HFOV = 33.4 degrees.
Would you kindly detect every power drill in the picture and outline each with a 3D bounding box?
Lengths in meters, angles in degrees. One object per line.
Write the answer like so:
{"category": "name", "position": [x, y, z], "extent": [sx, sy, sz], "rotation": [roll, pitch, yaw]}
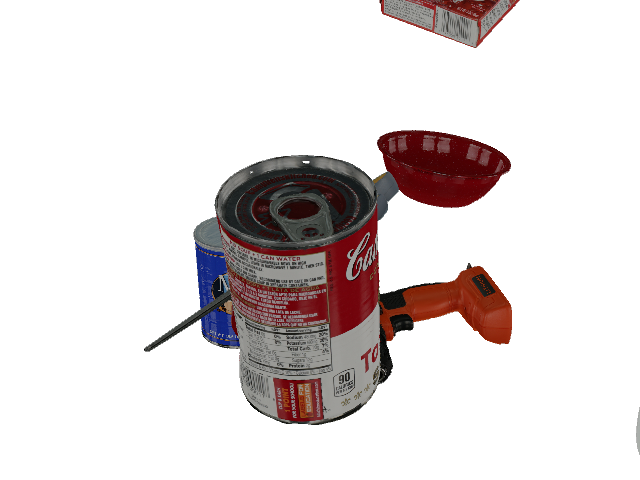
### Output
{"category": "power drill", "position": [0.104, 0.085, 1.136], "extent": [0.187, 0.057, 0.184], "rotation": [-5, 28, -10]}

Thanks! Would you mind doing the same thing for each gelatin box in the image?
{"category": "gelatin box", "position": [0.101, -0.193, 0.828], "extent": [0.089, 0.030, 0.073], "rotation": [26, 55, 24]}

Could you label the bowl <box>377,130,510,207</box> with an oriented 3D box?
{"category": "bowl", "position": [0.143, -0.082, 1.281], "extent": [0.162, 0.055, 0.162], "rotation": [7, 23, -3]}

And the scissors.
{"category": "scissors", "position": [-0.030, 0.019, 0.684], "extent": [0.201, 0.016, 0.096], "rotation": [-36, 9, -5]}

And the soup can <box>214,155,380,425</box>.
{"category": "soup can", "position": [-0.008, 0.023, 0.471], "extent": [0.068, 0.102, 0.068], "rotation": [-3, 35, 2]}

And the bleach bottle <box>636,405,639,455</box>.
{"category": "bleach bottle", "position": [0.283, 0.077, 0.718], "extent": [0.103, 0.068, 0.250], "rotation": [12, 23, 23]}

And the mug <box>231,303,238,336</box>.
{"category": "mug", "position": [-0.021, 0.042, 0.886], "extent": [0.117, 0.081, 0.093], "rotation": [14, 26, 17]}

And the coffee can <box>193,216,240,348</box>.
{"category": "coffee can", "position": [-0.103, 0.050, 1.342], "extent": [0.103, 0.140, 0.103], "rotation": [-1, 25, 0]}
